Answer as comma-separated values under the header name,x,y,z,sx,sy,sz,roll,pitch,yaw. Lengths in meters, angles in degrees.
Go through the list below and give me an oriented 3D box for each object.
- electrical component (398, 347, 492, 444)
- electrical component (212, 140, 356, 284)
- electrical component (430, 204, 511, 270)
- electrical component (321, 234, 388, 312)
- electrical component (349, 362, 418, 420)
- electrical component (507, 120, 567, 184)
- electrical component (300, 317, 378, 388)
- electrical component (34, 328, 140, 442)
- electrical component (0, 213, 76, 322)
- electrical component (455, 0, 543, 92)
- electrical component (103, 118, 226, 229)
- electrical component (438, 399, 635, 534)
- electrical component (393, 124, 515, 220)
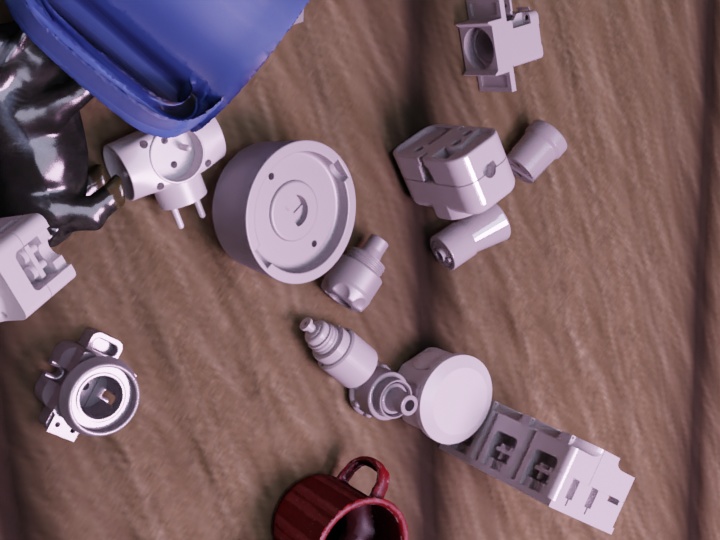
name,x,y,z,sx,sy,sz,roll,pitch,yaw
electrical component,0.073,0.110,0.954,0.080,0.051,0.080,-8,104,-33
electrical component,-0.063,-0.047,0.821,0.108,0.060,0.108,-12,107,-42
electrical component,0.094,-0.029,0.947,0.065,0.044,0.044,-34,117,-19
electrical component,0.000,0.000,0.887,0.043,0.043,0.062,42,75,-33
electrical component,0.024,0.107,0.913,0.048,0.062,0.048,-7,103,-33
electrical component,0.158,-0.107,0.976,0.046,0.040,0.040,-48,122,-11
electrical component,-0.020,0.065,0.888,0.078,0.040,0.040,42,76,-33
electrical component,-0.192,0.085,0.765,0.058,0.057,0.078,32,81,-34
electrical component,-0.239,0.002,0.688,0.055,0.089,0.050,-49,125,-43
electrical component,0.123,-0.197,0.931,0.064,0.042,0.081,-22,112,-31
electrical component,-0.135,-0.069,0.780,0.077,0.044,0.079,-30,115,-26
electrical component,0.158,0.168,0.962,0.089,0.150,0.061,29,84,-35
electrical component,0.079,-0.081,0.892,0.054,0.095,0.059,-37,117,-23
